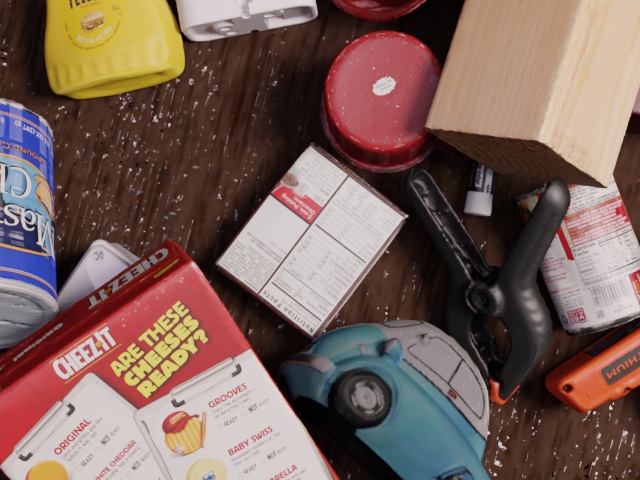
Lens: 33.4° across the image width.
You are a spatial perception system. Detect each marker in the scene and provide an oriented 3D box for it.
[{"bbox_3d":[0.120,-0.078,0.756,0.020,0.020,0.121,9,89,4],"label":"marker"}]

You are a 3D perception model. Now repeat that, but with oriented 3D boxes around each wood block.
[{"bbox_3d":[0.154,-0.147,0.674,0.091,0.090,0.206,13,82,45],"label":"wood block"}]

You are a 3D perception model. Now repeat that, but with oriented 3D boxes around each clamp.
[{"bbox_3d":[0.109,0.027,0.724,0.120,0.039,0.171,21,122,40],"label":"clamp"}]

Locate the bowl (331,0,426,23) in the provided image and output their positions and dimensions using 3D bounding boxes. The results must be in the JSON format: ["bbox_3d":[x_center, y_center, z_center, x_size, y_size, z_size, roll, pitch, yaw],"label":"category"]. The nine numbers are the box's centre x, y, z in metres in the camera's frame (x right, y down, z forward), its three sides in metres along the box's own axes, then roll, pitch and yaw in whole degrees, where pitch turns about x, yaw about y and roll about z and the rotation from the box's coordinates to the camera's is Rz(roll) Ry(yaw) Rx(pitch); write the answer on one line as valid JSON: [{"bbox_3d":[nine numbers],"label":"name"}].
[{"bbox_3d":[0.063,-0.226,0.721,0.055,0.162,0.162,-1,92,-41],"label":"bowl"}]

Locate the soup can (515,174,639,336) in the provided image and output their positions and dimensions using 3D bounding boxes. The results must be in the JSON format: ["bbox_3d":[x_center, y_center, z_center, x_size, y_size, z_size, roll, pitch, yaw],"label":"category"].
[{"bbox_3d":[0.182,0.007,0.726,0.068,0.068,0.102,-20,88,3],"label":"soup can"}]

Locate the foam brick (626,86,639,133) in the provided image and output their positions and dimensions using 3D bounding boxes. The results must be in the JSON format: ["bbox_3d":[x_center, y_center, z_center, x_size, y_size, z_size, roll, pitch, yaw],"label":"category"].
[{"bbox_3d":[0.227,-0.102,0.720,0.051,0.078,0.053,8,89,5],"label":"foam brick"}]

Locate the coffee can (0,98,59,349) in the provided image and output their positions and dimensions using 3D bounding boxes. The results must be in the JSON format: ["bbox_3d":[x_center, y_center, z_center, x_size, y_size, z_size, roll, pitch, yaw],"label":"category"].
[{"bbox_3d":[-0.228,-0.010,0.711,0.103,0.103,0.140,-10,63,3],"label":"coffee can"}]

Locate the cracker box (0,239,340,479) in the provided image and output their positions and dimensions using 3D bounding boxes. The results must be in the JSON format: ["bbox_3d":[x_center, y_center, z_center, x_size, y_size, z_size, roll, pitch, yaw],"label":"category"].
[{"bbox_3d":[-0.100,0.133,0.688,0.164,0.072,0.213,-35,113,-9],"label":"cracker box"}]

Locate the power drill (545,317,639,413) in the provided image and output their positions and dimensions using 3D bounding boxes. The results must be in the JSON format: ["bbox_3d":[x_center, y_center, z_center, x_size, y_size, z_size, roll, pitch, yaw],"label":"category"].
[{"bbox_3d":[0.236,0.153,0.726,0.184,0.057,0.187,-34,90,-1],"label":"power drill"}]

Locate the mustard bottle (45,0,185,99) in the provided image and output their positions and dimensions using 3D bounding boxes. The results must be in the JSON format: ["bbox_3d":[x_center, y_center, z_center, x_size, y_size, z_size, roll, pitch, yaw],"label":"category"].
[{"bbox_3d":[-0.157,-0.202,0.756,0.096,0.058,0.191,-10,87,18],"label":"mustard bottle"}]

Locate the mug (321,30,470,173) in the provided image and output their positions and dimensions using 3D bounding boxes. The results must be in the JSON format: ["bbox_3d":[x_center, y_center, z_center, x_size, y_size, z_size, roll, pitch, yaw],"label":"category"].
[{"bbox_3d":[0.054,-0.089,0.729,0.117,0.081,0.093,34,91,4],"label":"mug"}]

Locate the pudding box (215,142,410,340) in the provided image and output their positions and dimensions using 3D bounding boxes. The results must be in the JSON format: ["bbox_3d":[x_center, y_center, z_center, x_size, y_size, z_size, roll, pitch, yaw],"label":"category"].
[{"bbox_3d":[-0.005,0.001,0.753,0.090,0.039,0.113,38,93,3],"label":"pudding box"}]
